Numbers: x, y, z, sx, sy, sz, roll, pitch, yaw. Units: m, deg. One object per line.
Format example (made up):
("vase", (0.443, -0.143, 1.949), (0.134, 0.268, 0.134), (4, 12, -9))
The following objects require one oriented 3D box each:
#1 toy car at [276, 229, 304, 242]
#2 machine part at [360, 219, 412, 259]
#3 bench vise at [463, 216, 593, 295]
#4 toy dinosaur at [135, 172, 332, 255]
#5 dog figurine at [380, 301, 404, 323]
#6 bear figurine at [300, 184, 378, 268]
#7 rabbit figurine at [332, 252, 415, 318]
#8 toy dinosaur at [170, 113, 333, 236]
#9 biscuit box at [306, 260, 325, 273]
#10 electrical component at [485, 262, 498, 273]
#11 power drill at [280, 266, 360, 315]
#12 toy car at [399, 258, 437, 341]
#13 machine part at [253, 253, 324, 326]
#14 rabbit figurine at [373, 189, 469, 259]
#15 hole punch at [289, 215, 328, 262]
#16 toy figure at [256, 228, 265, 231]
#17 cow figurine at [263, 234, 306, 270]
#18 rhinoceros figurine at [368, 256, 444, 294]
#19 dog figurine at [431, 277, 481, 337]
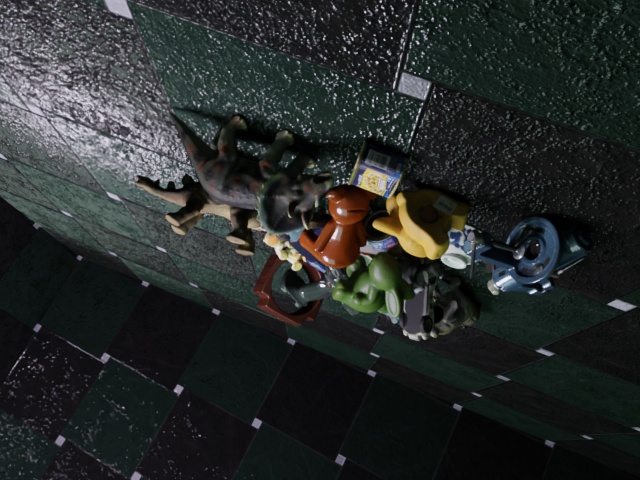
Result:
("toy car", (-0.084, -0.057, 1.280), (0.162, 0.109, 0.103), (24, 179, 24))
("machine part", (0.125, -0.005, 1.206), (0.244, 0.079, 0.079), (11, 157, 33))
("bench vise", (0.344, 0.029, 0.961), (0.240, 0.129, 0.224), (13, 158, -26))
("toy dinosaur", (-0.160, -0.076, 1.163), (0.471, 0.198, 0.105), (17, 162, -7))
("dog figurine", (0.142, 0.113, 1.448), (0.219, 0.108, 0.191), (38, 180, -2))
("bear figurine", (0.037, -0.044, 1.084), (0.132, 0.120, 0.195), (-128, 34, -48))
("rabbit figurine", (0.124, 0.098, 1.171), (0.159, 0.121, 0.170), (43, 146, 5))
("toy dinosaur", (-0.150, -0.126, 1.040), (0.405, 0.192, 0.131), (15, 157, 19))
("biscuit box", (0.058, 0.079, 1.519), (0.202, 0.063, 0.059), (31, 157, -20))
("electrical component", (0.381, 0.055, 1.157), (0.094, 0.021, 0.063), (16, 160, 19))
("power drill", (0.003, 0.100, 1.363), (0.207, 0.086, 0.231), (-15, 126, 32))
("toy car", (0.238, 0.139, 1.288), (0.074, 0.201, 0.056), (3, 178, 44))
("machine part", (-0.087, 0.143, 1.640), (0.201, 0.201, 0.087), (31, 161, -21))
("rabbit figurine", (0.187, -0.019, 1.042), (0.162, 0.122, 0.173), (24, 161, 13))
("hole punch", (-0.003, -0.004, 1.343), (0.116, 0.092, 0.142), (-1, 146, 42))
("toy figure", (-0.156, -0.053, 1.434), (0.155, 0.058, 0.064), (2, 112, 49))
("cow figurine", (-0.103, 0.009, 1.511), (0.167, 0.068, 0.098), (44, -178, -42))
("rhinoceros figurine", (0.196, 0.074, 1.237), (0.073, 0.112, 0.190), (-6, 168, -44))
("dog figurine", (0.341, 0.201, 1.371), (0.121, 0.172, 0.190), (7, 150, 49))
